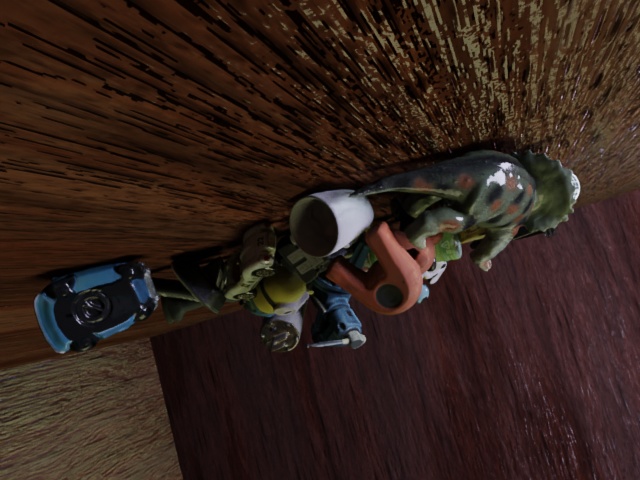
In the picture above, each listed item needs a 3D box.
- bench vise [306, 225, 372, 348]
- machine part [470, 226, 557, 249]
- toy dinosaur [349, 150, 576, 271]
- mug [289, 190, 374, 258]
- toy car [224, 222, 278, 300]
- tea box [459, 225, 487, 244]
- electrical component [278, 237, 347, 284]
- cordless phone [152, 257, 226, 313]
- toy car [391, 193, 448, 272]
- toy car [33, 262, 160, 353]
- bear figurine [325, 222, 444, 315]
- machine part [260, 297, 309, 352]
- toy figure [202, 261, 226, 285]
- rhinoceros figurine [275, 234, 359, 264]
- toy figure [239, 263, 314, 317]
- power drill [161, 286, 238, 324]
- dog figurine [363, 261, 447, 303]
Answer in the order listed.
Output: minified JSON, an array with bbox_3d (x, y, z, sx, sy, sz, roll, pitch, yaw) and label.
[{"bbox_3d":[0.040,0.075,0.991,0.129,0.224,0.240,13,119,-21],"label":"bench vise"},{"bbox_3d":[0.338,-0.008,0.940,0.139,0.039,0.084,-18,168,34],"label":"machine part"},{"bbox_3d":[0.228,-0.066,0.748,0.404,0.131,0.192,9,131,-51],"label":"toy dinosaur"},{"bbox_3d":[0.017,-0.023,0.725,0.107,0.081,0.109,-21,169,-46],"label":"mug"},{"bbox_3d":[-0.111,0.039,0.847,0.056,0.073,0.201,7,154,-20],"label":"toy car"},{"bbox_3d":[0.309,-0.057,1.016,0.068,0.098,0.169,-14,174,-7],"label":"tea box"},{"bbox_3d":[-0.025,0.023,0.826,0.119,0.074,0.048,-29,-168,37],"label":"electrical component"},{"bbox_3d":[-0.254,0.072,0.913,0.184,0.088,0.146,5,168,-3],"label":"cordless phone"},{"bbox_3d":[0.162,-0.002,0.907,0.089,0.053,0.201,-15,130,-18],"label":"toy car"},{"bbox_3d":[-0.325,0.084,0.782,0.162,0.109,0.103,-25,-160,-25],"label":"toy car"},{"bbox_3d":[0.109,0.021,0.793,0.120,0.132,0.196,-41,-172,31],"label":"bear figurine"},{"bbox_3d":[-0.067,0.140,1.058,0.079,0.079,0.243,-18,-156,15],"label":"machine part"},{"bbox_3d":[-0.180,0.064,1.027,0.154,0.064,0.057,-8,134,-24],"label":"toy figure"},{"bbox_3d":[-0.002,-0.003,0.902,0.112,0.073,0.190,5,162,-41],"label":"rhinoceros figurine"},{"bbox_3d":[-0.089,0.091,0.950,0.082,0.089,0.180,-49,-162,-25],"label":"toy figure"},{"bbox_3d":[-0.283,0.139,1.334,0.207,0.086,0.232,-23,175,-3],"label":"power drill"},{"bbox_3d":[0.158,0.041,1.216,0.108,0.219,0.191,-12,135,-46],"label":"dog figurine"}]
